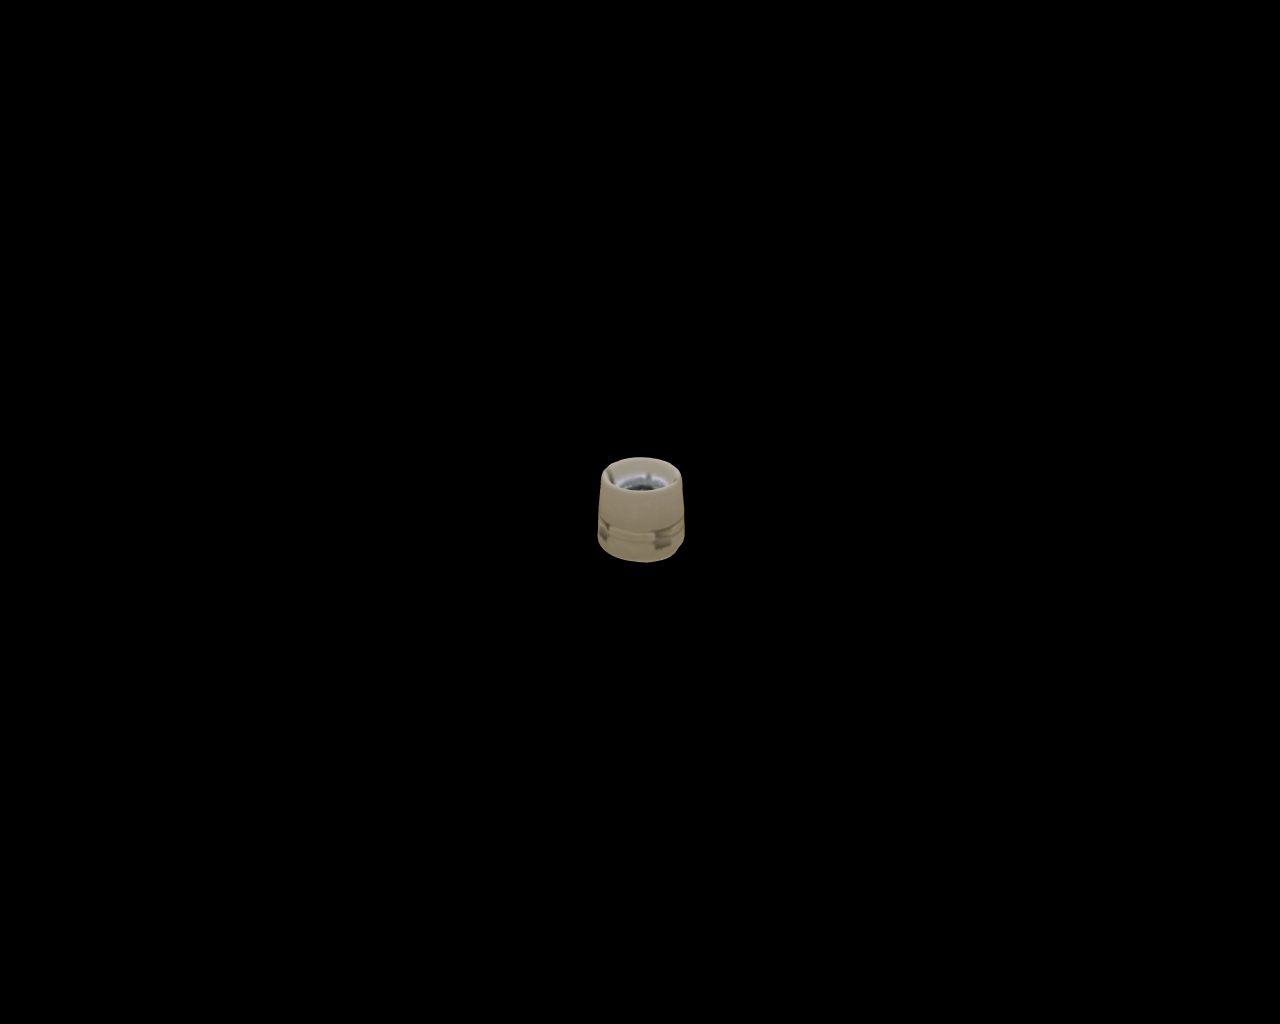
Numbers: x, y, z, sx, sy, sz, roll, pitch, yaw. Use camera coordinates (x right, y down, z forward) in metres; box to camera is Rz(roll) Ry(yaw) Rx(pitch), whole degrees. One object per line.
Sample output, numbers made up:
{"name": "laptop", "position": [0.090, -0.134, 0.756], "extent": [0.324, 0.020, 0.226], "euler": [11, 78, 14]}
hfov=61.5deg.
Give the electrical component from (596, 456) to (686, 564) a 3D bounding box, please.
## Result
{"name": "electrical component", "position": [0.001, -0.003, 0.650], "extent": [0.055, 0.047, 0.055], "euler": [0, 28, 0]}
